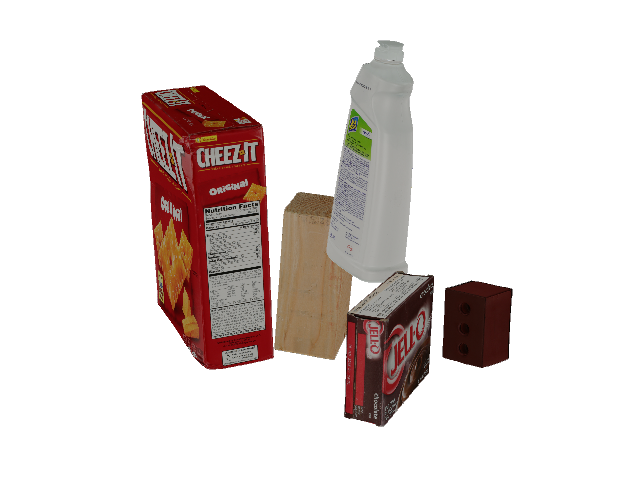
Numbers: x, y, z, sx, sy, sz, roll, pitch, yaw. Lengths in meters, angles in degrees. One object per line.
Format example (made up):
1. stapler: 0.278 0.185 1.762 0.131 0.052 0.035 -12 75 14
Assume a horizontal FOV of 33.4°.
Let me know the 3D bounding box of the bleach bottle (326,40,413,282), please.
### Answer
1. bleach bottle: 0.063 -0.088 1.157 0.067 0.251 0.103 -6 24 -32

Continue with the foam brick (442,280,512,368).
1. foam brick: 0.163 0.086 1.108 0.053 0.078 0.051 11 17 41

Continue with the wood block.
1. wood block: -0.006 0.048 1.482 0.090 0.206 0.090 9 22 10

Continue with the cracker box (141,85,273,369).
1. cracker box: -0.104 -0.015 0.950 0.072 0.214 0.164 -10 23 -21

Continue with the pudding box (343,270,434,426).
1. pudding box: 0.056 0.083 0.854 0.039 0.090 0.113 9 20 20
